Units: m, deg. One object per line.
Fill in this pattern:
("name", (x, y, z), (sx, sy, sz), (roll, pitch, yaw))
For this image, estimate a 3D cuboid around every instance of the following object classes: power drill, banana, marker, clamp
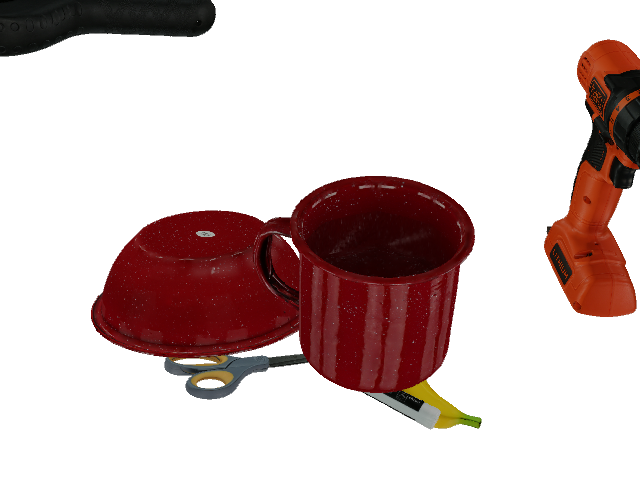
("power drill", (0.227, -0.036, 0.809), (0.057, 0.188, 0.184), (2, 34, -6))
("banana", (0.118, 0.169, 1.249), (0.069, 0.037, 0.198), (9, 21, -20))
("marker", (0.047, 0.129, 0.934), (0.121, 0.020, 0.020), (26, 8, 17))
("clamp", (-0.161, -0.143, 0.628), (0.171, 0.039, 0.120), (-11, 31, -29))

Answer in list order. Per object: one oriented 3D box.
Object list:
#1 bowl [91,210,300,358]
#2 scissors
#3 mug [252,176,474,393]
("bowl", (-0.080, 0.020, 0.740), (0.162, 0.055, 0.162), (-2, 22, 0))
("scissors", (-0.072, 0.148, 1.190), (0.201, 0.016, 0.096), (4, 25, -14))
("mug", (0.018, 0.022, 0.561), (0.117, 0.081, 0.093), (13, 38, 15))
